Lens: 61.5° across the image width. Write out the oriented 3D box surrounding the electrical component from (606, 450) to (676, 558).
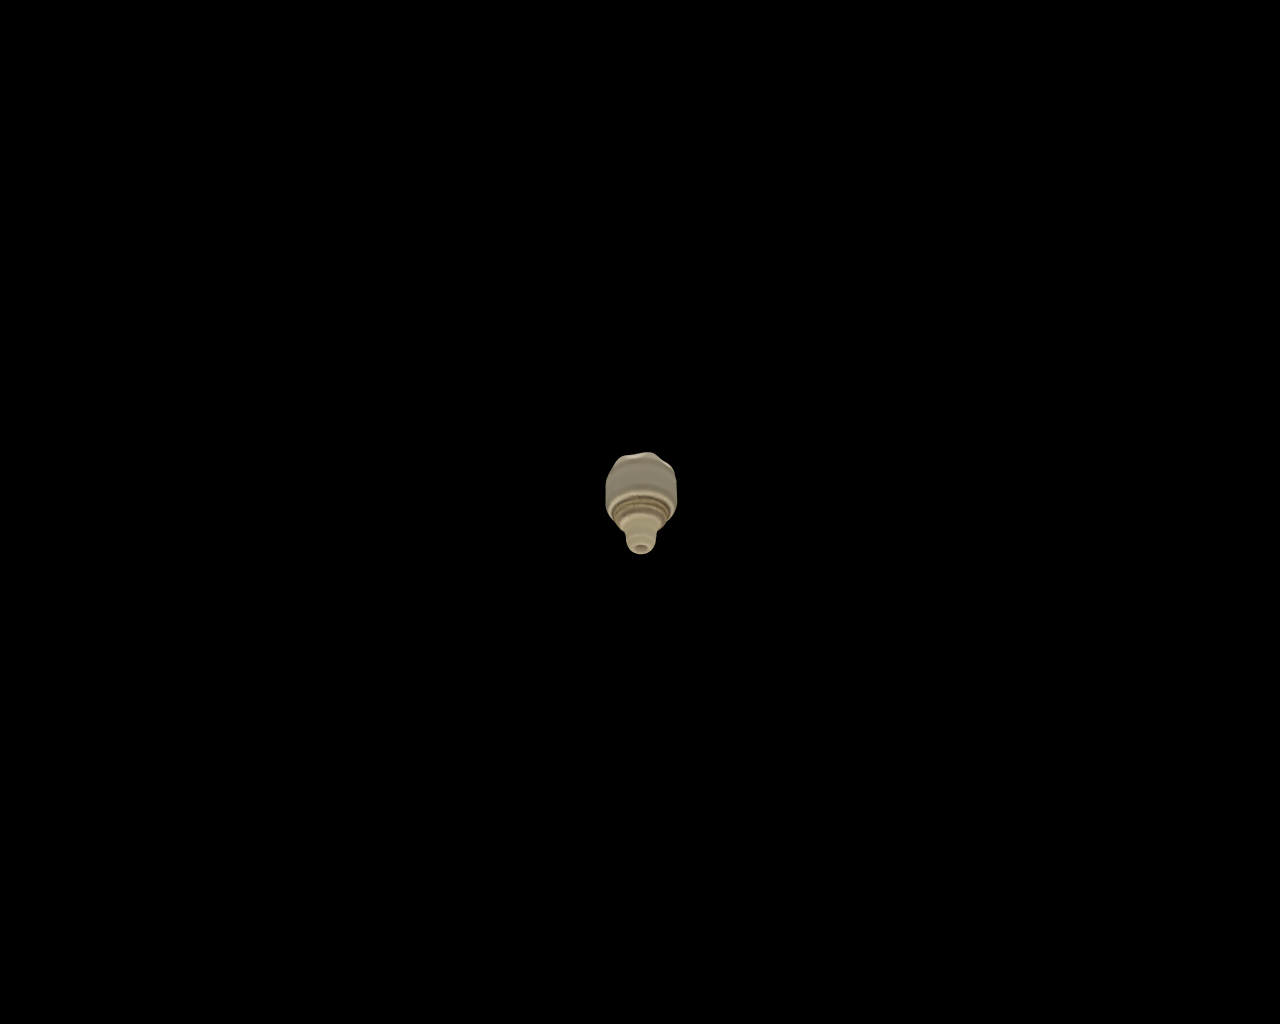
[{"bbox_3d":[0.001,-0.003,0.650,0.043,0.062,0.043,0,-35,0],"label":"electrical component"}]
